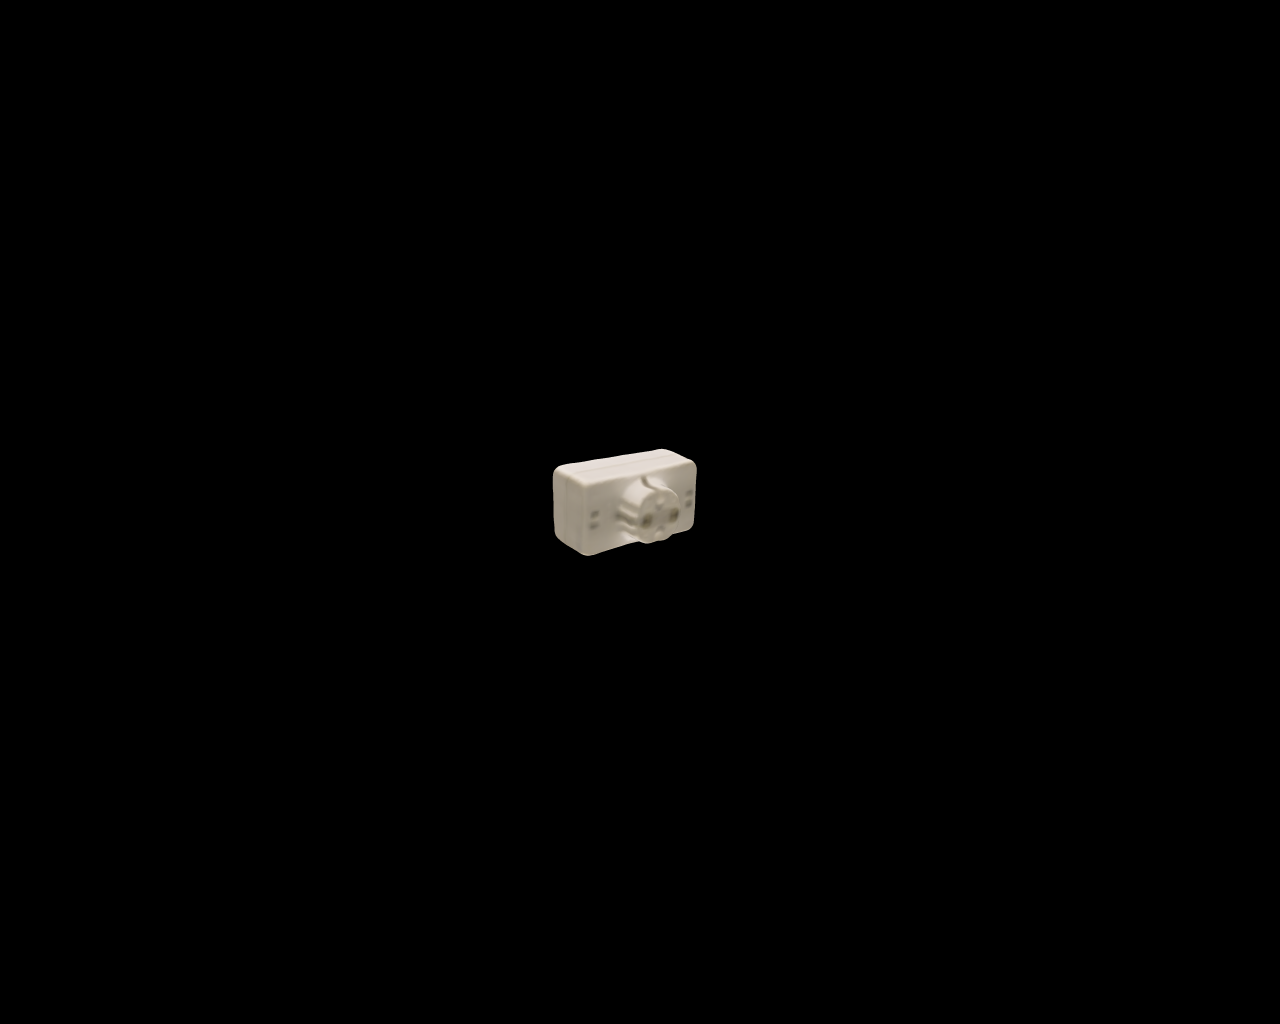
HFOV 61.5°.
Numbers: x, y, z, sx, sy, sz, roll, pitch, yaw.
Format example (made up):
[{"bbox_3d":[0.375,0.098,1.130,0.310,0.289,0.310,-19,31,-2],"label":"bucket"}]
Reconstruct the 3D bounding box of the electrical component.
[{"bbox_3d":[0.001,-0.003,0.650,0.083,0.047,0.076,-12,23,-31],"label":"electrical component"}]
